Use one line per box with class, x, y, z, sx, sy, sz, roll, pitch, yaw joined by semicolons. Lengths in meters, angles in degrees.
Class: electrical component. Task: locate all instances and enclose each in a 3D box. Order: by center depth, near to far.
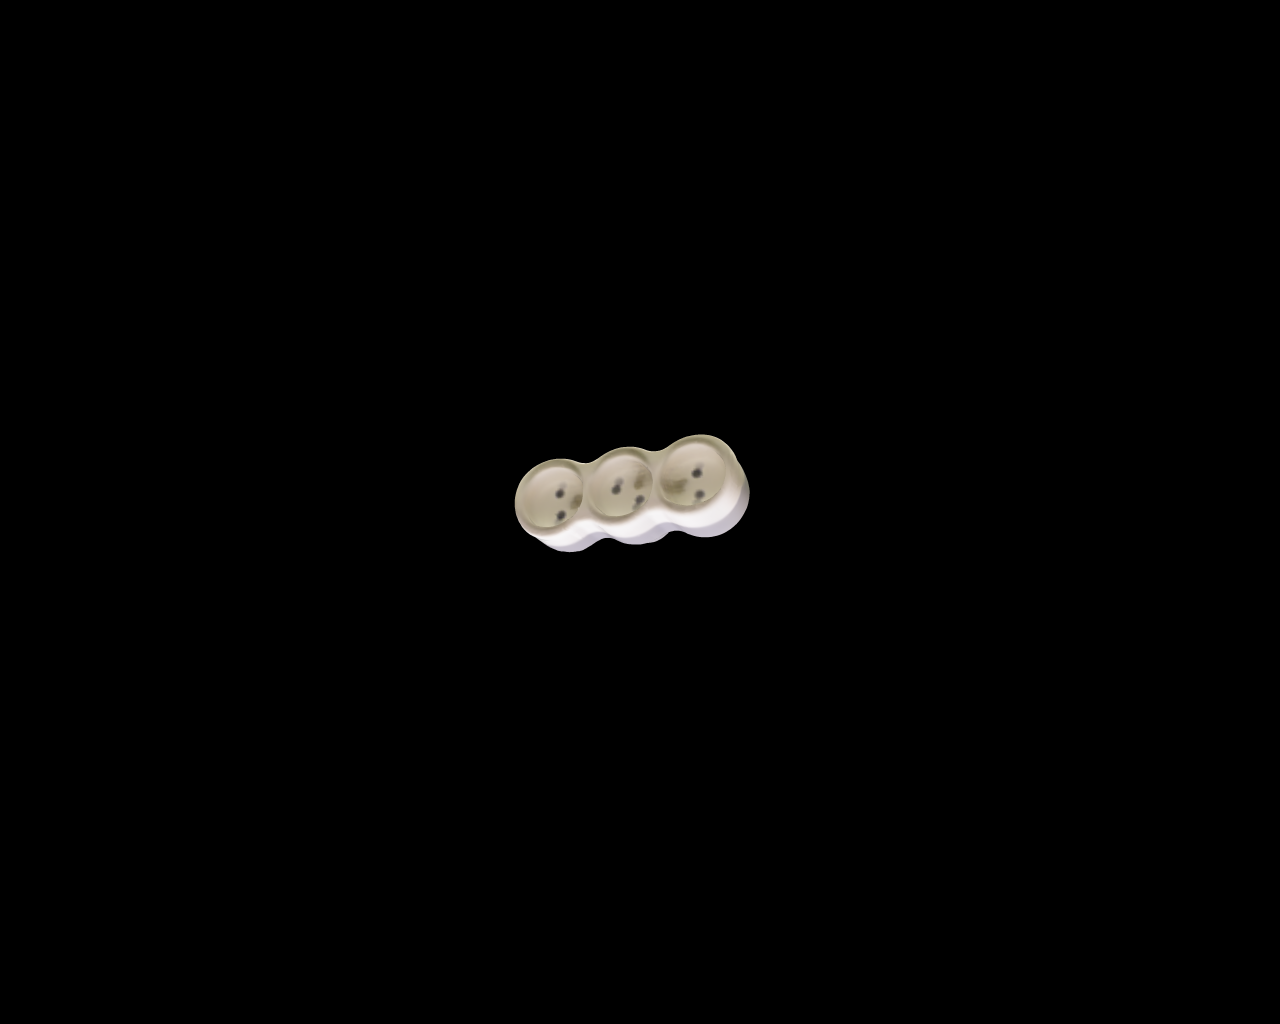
electrical component;0.001;-0.003;0.650;0.138;0.052;0.073;-8;-23;18
